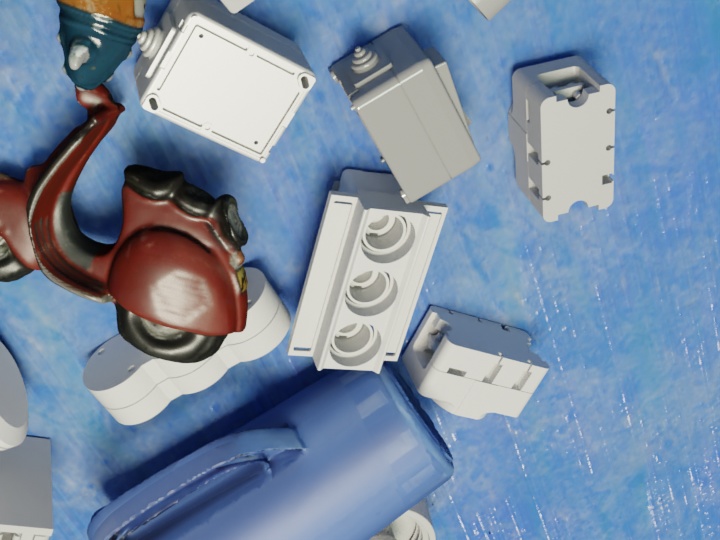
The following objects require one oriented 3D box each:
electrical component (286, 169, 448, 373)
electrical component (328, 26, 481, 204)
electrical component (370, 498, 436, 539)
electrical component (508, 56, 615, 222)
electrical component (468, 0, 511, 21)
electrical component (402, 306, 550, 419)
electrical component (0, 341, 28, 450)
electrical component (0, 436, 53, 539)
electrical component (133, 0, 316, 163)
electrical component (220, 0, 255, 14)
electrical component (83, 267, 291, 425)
[{"bbox_3d":[0.000,0.000,0.710,0.079,0.063,0.121,5,121,-21],"label":"electrical component"},{"bbox_3d":[0.028,-0.101,0.653,0.061,0.061,0.096,-30,126,4],"label":"electrical component"},{"bbox_3d":[0.008,0.213,0.855,0.108,0.060,0.108,-8,124,-12],"label":"electrical component"},{"bbox_3d":[0.130,-0.087,0.699,0.050,0.055,0.089,-14,125,-8],"label":"electrical component"},{"bbox_3d":[0.091,-0.189,0.626,0.081,0.043,0.043,-43,124,12],"label":"electrical component"},{"bbox_3d":[0.083,0.071,0.792,0.089,0.050,0.055,16,116,-26],"label":"electrical component"},{"bbox_3d":[-0.247,0.079,0.675,0.051,0.080,0.080,-20,126,3],"label":"electrical component"},{"bbox_3d":[-0.285,0.153,0.705,0.150,0.089,0.061,12,118,-24],"label":"electrical component"},{"bbox_3d":[-0.084,-0.115,0.609,0.096,0.061,0.061,23,113,-29],"label":"electrical component"},{"bbox_3d":[-0.068,-0.179,0.571,0.047,0.083,0.076,-33,164,5],"label":"electrical component"},{"bbox_3d":[-0.122,0.039,0.704,0.138,0.052,0.073,-29,126,3],"label":"electrical component"}]
